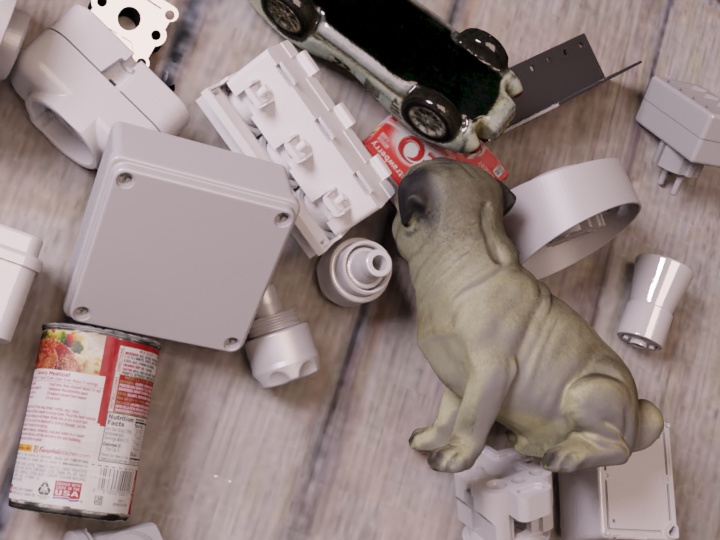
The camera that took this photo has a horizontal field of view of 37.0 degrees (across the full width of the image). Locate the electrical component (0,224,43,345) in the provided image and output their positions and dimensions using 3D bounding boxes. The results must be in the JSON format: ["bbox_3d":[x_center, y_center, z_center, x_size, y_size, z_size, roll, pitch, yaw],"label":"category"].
[{"bbox_3d":[-0.235,-0.004,0.582,0.113,0.078,0.057,21,77,-19],"label":"electrical component"}]

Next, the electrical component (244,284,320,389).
[{"bbox_3d":[-0.053,0.040,0.673,0.043,0.043,0.062,-17,87,-25],"label":"electrical component"}]

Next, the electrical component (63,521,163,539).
[{"bbox_3d":[-0.135,0.181,0.595,0.051,0.080,0.080,-5,84,-30],"label":"electrical component"}]

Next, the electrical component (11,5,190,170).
[{"bbox_3d":[-0.158,-0.101,0.643,0.095,0.054,0.059,45,67,-11],"label":"electrical component"}]

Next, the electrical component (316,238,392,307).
[{"bbox_3d":[0.000,0.000,0.692,0.043,0.062,0.043,4,80,-23],"label":"electrical component"}]

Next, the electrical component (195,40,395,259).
[{"bbox_3d":[-0.037,-0.078,0.681,0.121,0.063,0.078,54,25,-7],"label":"electrical component"}]

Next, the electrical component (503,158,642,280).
[{"bbox_3d":[0.144,-0.036,0.744,0.099,0.099,0.064,-13,81,-25],"label":"electrical component"}]

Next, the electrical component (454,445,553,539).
[{"bbox_3d":[0.095,0.156,0.705,0.058,0.078,0.057,-13,108,-25],"label":"electrical component"}]

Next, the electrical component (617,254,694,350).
[{"bbox_3d":[0.215,0.026,0.794,0.044,0.044,0.065,26,77,-18],"label":"electrical component"}]

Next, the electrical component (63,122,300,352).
[{"bbox_3d":[-0.105,-0.017,0.624,0.109,0.056,0.108,13,119,-21],"label":"electrical component"}]

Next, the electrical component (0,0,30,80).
[{"bbox_3d":[-0.219,-0.136,0.596,0.060,0.108,0.108,21,74,-26],"label":"electrical component"}]

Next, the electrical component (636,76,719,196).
[{"bbox_3d":[0.247,-0.094,0.814,0.047,0.083,0.075,7,117,-22],"label":"electrical component"}]

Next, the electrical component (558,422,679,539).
[{"bbox_3d":[0.176,0.141,0.750,0.062,0.061,0.096,8,71,-22],"label":"electrical component"}]
